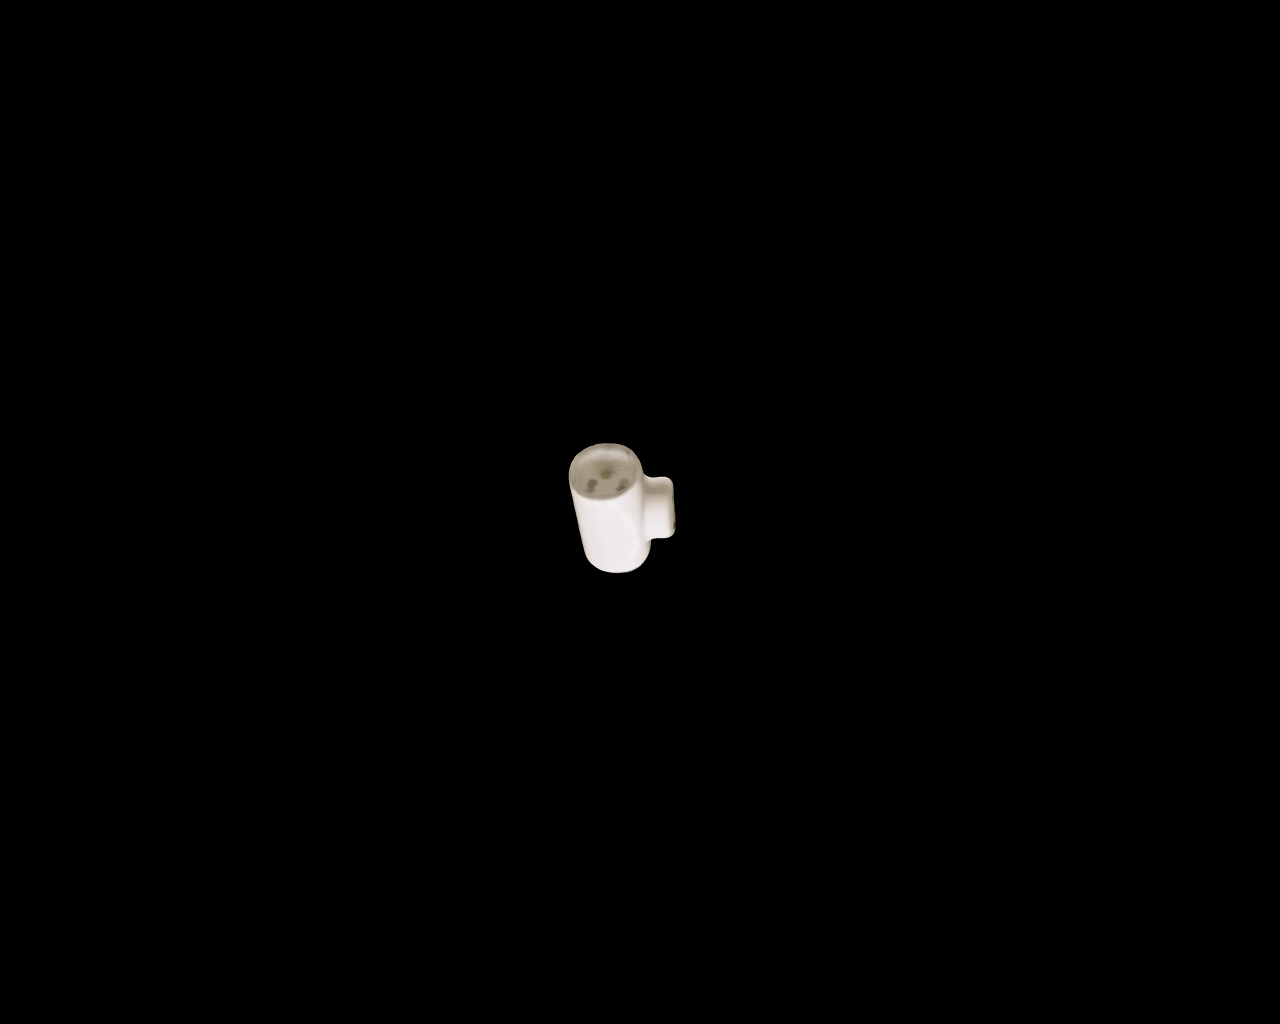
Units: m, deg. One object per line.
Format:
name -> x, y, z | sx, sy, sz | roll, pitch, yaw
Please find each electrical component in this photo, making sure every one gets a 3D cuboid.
electrical component -> 0.001, -0.003, 0.650 | 0.079, 0.044, 0.077 | -3, -37, 4
